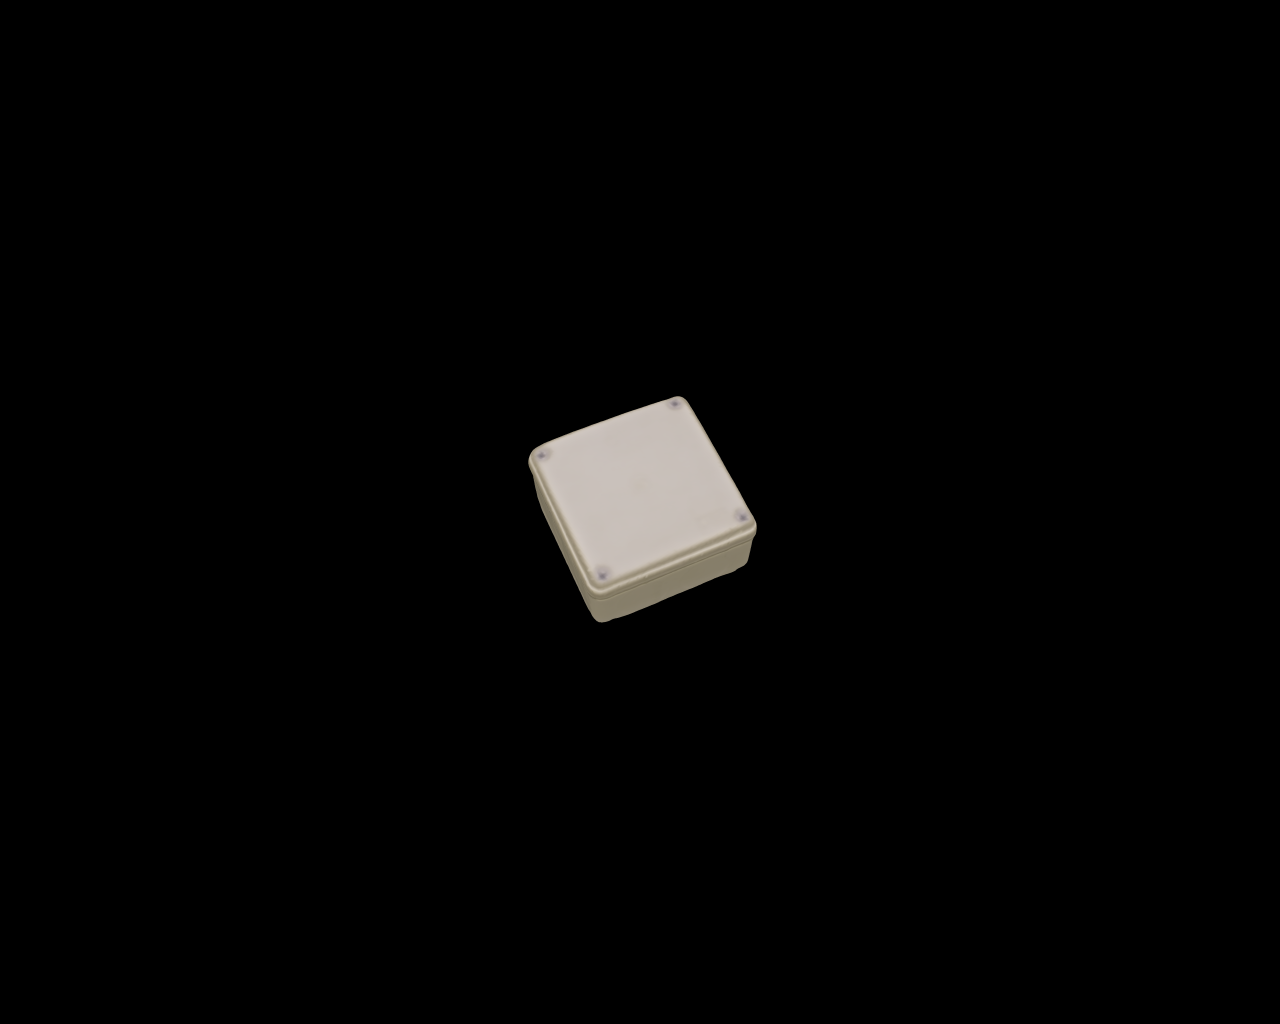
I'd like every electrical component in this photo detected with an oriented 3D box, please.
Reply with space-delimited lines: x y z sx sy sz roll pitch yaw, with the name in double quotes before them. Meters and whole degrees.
"electrical component" 0.001 -0.003 0.650 0.109 0.109 0.056 -21 -28 -12
